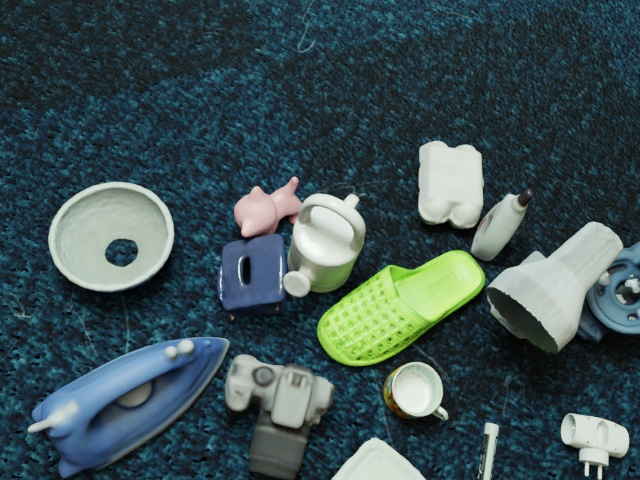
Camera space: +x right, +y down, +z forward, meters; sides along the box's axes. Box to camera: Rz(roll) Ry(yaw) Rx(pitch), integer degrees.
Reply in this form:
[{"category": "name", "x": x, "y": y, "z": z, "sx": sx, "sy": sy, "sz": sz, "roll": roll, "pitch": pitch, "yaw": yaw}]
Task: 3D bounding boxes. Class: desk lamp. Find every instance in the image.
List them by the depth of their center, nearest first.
[{"category": "desk lamp", "x": 0.315, "y": 0.068, "z": 0.800, "sx": 0.203, "sy": 0.213, "sz": 0.118, "roll": -39, "pitch": 76, "yaw": -21}]

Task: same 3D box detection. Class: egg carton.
[{"category": "egg carton", "x": 0.211, "y": -0.090, "z": 0.935, "sx": 0.107, "sy": 0.069, "sz": 0.150, "roll": 7, "pitch": 66, "yaw": -5}]

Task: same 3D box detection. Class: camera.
[{"category": "camera", "x": -0.061, "y": 0.231, "z": 0.739, "sx": 0.143, "sy": 0.101, "sz": 0.137, "roll": 15, "pitch": 65, "yaw": -1}]

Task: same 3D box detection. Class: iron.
[{"category": "iron", "x": -0.229, "y": 0.179, "z": 0.716, "sx": 0.259, "sy": 0.141, "sz": 0.118, "roll": -31, "pitch": 74, "yaw": -19}]

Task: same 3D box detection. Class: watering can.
[{"category": "watering can", "x": 0.009, "y": 0.004, "z": 0.797, "sx": 0.101, "sy": 0.194, "sz": 0.173, "roll": 10, "pitch": 65, "yaw": -3}]

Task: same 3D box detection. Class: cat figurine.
[{"category": "cat figurine", "x": -0.078, "y": -0.048, "z": 0.850, "sx": 0.128, "sy": 0.118, "sz": 0.067, "roll": -39, "pitch": 76, "yaw": -21}]

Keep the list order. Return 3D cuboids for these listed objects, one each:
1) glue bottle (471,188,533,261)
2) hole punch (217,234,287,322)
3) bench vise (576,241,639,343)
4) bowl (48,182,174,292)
[{"category": "glue bottle", "x": 0.279, "y": -0.033, "z": 0.862, "sx": 0.037, "sy": 0.173, "sz": 0.078, "roll": 21, "pitch": 65, "yaw": 2}, {"category": "hole punch", "x": -0.096, "y": 0.053, "z": 0.818, "sx": 0.101, "sy": 0.091, "sz": 0.108, "roll": -1, "pitch": 67, "yaw": -8}, {"category": "bench vise", "x": 0.465, "y": 0.040, "z": 0.830, "sx": 0.121, "sy": 0.220, "sz": 0.207, "roll": 27, "pitch": 66, "yaw": 5}, {"category": "bowl", "x": -0.290, "y": 0.005, "z": 0.821, "sx": 0.167, "sy": 0.075, "sz": 0.167, "roll": 3, "pitch": 66, "yaw": -6}]
